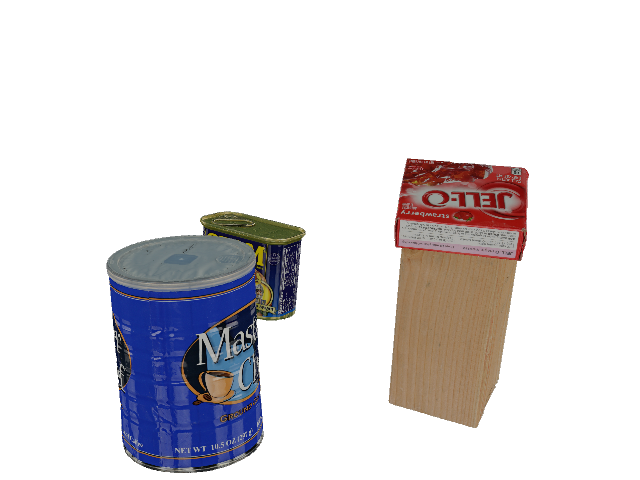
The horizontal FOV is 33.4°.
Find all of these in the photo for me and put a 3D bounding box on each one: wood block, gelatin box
[{"bbox_3d":[0.125,0.059,0.991,0.091,0.206,0.090,14,34,19],"label":"wood block"},{"bbox_3d":[0.099,-0.024,0.746,0.089,0.030,0.073,6,39,8],"label":"gelatin box"}]

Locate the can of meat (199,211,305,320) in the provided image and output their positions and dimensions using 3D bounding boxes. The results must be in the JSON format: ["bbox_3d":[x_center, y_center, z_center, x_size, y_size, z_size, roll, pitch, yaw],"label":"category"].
[{"bbox_3d":[-0.068,0.025,1.027,0.102,0.084,0.057,14,18,30],"label":"can of meat"}]

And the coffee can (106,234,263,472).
[{"bbox_3d":[-0.094,0.077,0.757,0.103,0.140,0.103,-2,18,0],"label":"coffee can"}]
